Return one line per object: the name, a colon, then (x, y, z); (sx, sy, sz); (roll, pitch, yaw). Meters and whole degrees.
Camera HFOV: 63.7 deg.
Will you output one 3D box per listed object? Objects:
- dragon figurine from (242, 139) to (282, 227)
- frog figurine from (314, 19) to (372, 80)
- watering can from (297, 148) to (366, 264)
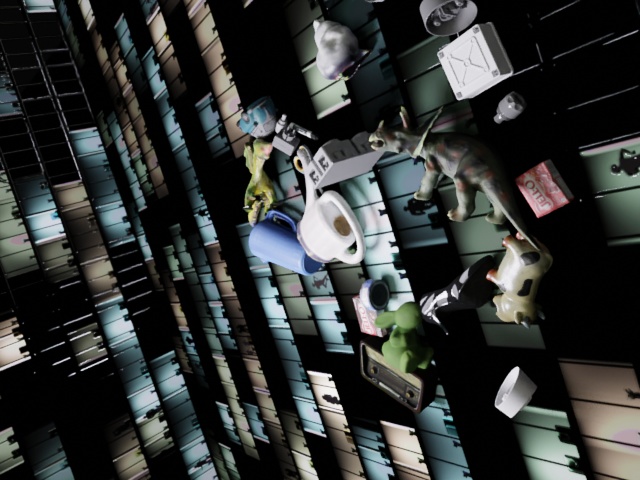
dragon figurine: (-0.212, -0.205, 1.709); (0.404, 0.122, 0.246); (138, 126, -66)
frog figurine: (0.027, -0.470, 1.241); (0.160, 0.124, 0.135); (51, 161, 4)
watering can: (0.004, -0.073, 1.459); (0.350, 0.105, 0.220); (58, 143, 11)
